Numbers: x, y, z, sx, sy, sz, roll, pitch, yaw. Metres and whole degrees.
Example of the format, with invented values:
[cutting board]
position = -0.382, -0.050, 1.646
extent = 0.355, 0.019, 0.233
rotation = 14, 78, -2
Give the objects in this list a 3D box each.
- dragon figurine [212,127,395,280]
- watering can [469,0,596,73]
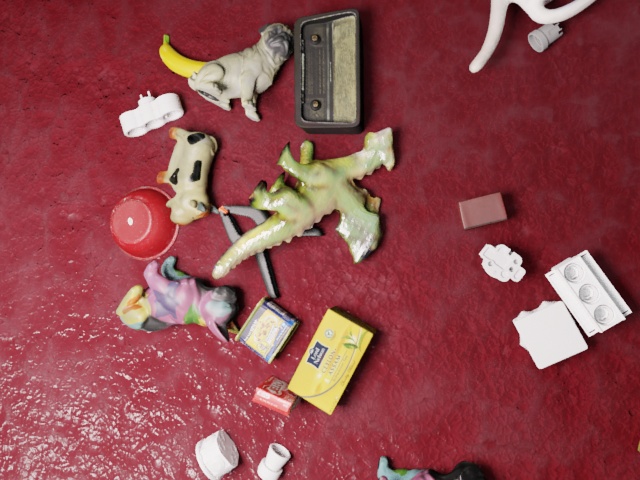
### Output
[dragon figurine]
position = 0.003, -0.049, 0.965
extent = 0.243, 0.121, 0.412
rotation = 31, 86, 4
[watering can]
position = 0.364, -0.471, 0.921
extent = 0.347, 0.103, 0.226
rotation = -35, 79, 3
